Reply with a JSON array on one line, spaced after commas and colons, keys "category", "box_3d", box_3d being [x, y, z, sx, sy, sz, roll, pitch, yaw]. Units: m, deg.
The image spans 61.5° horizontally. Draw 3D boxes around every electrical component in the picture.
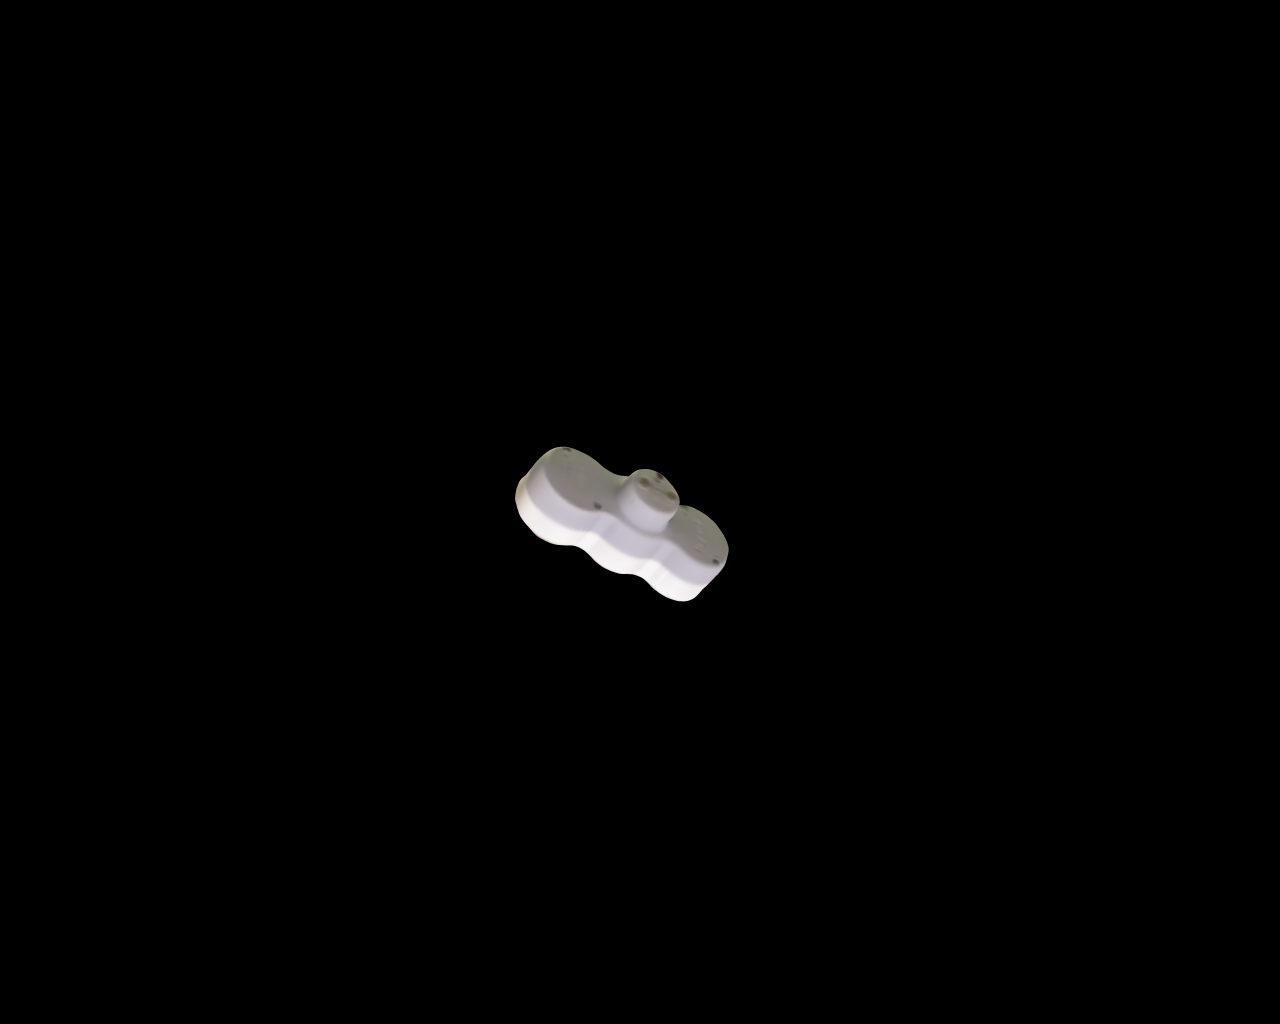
[{"category": "electrical component", "box_3d": [0.001, -0.003, 0.650, 0.138, 0.052, 0.073, 27, -53, -22]}]
